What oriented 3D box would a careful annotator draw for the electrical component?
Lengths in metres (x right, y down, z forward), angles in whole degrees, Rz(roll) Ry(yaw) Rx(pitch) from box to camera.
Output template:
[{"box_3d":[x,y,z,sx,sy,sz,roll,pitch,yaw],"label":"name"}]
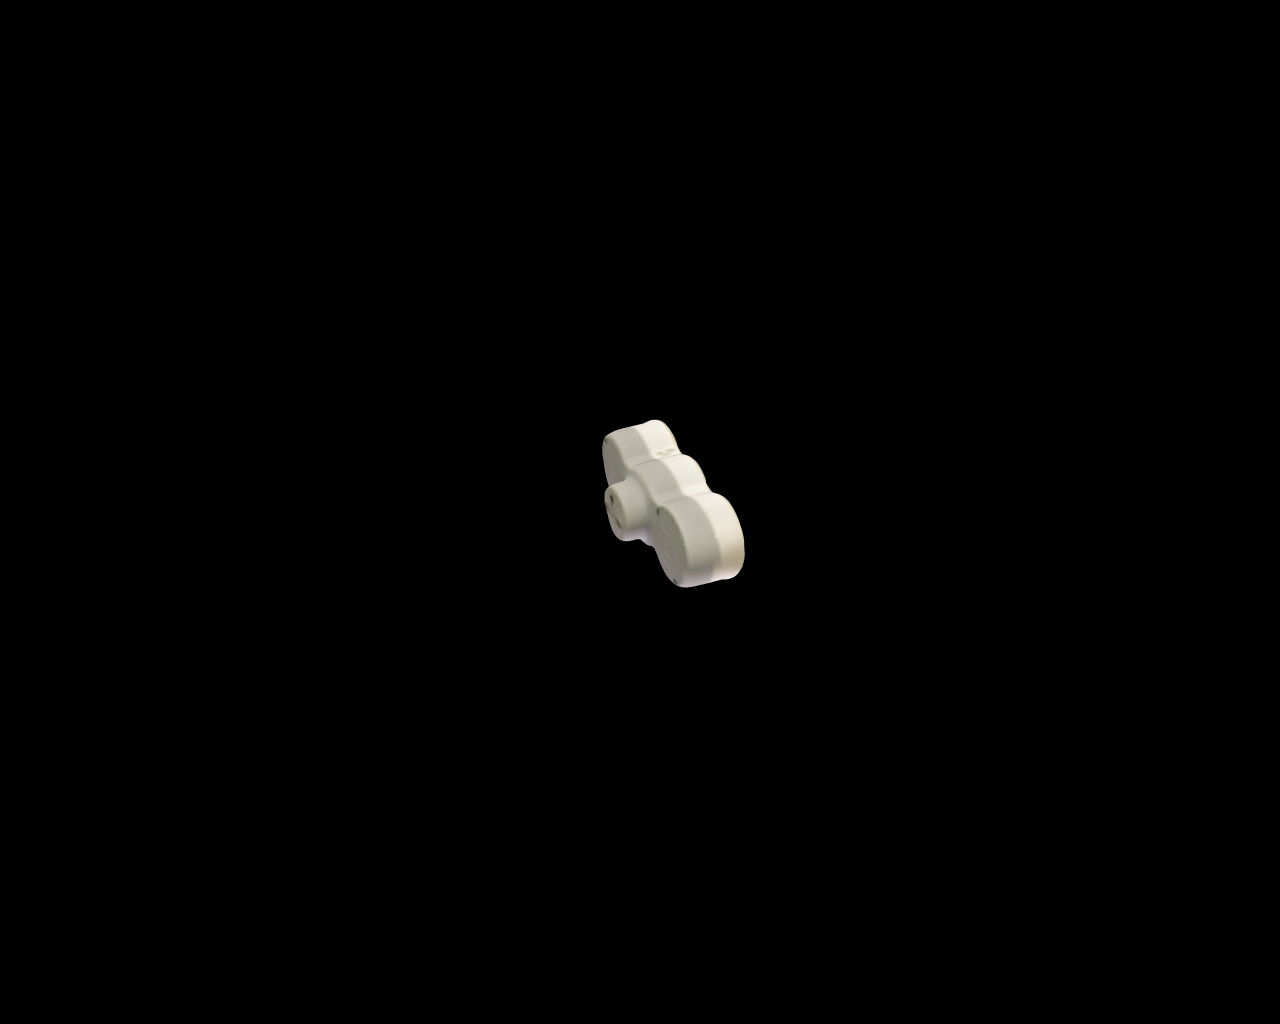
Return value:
[{"box_3d":[0.001,-0.003,0.650,0.074,0.052,0.138,-13,38,-18],"label":"electrical component"}]
